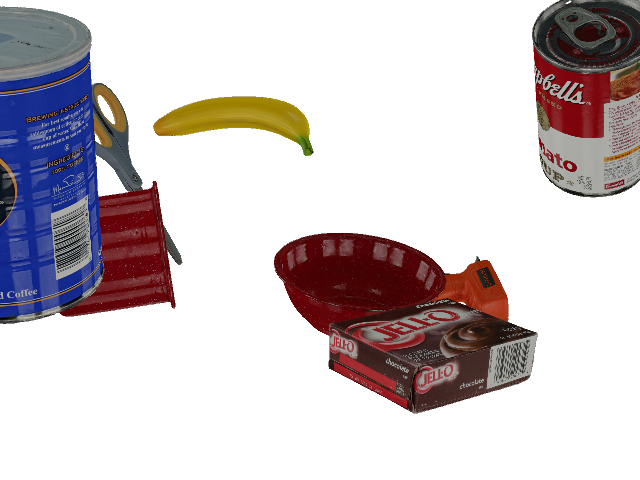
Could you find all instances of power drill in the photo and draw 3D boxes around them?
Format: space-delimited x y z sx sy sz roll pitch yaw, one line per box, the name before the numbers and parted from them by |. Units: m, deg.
power drill | 0.112 0.076 1.203 0.187 0.057 0.184 -3 27 -3

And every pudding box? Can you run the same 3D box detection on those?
pudding box | 0.075 0.075 0.721 0.113 0.039 0.090 -7 18 -37

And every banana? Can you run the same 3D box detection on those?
banana | -0.094 -0.140 1.233 0.198 0.037 0.069 8 41 17

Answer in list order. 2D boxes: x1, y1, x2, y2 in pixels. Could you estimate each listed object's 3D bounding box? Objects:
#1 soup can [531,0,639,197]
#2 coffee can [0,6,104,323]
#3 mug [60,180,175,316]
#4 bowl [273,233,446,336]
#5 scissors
soup can | 0.160 -0.083 0.621 0.068 0.068 0.102 0 -41 15
coffee can | -0.170 -0.042 0.567 0.103 0.140 0.103 2 28 -1
mug | -0.153 0.006 0.772 0.081 0.093 0.117 -9 18 -8
bowl | 0.034 0.050 1.001 0.162 0.055 0.162 5 24 -2
scissors | -0.187 -0.076 1.062 0.016 0.201 0.096 -24 27 25
